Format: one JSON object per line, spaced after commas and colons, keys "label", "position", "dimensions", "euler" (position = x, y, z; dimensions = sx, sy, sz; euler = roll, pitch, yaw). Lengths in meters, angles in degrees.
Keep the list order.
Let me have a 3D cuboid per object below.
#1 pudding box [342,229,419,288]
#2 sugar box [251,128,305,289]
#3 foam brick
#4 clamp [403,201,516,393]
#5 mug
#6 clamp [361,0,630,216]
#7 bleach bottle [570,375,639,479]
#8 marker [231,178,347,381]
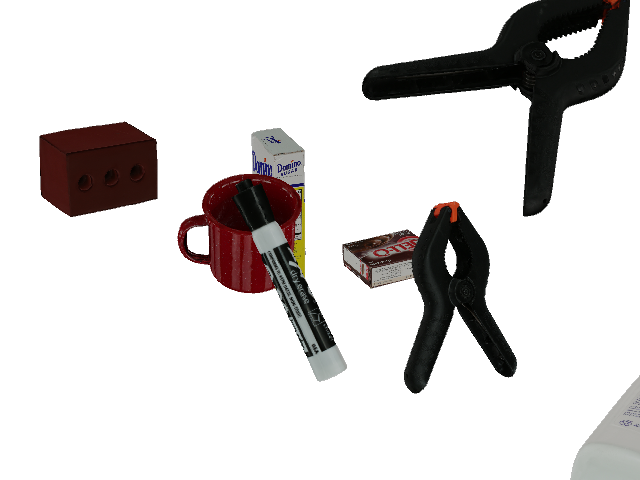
{"label": "pudding box", "position": [0.100, 0.025, 1.531], "dimensions": [0.113, 0.039, 0.090], "euler": [-15, 26, -21]}
{"label": "sugar box", "position": [-0.052, -0.039, 1.300], "dimensions": [0.048, 0.176, 0.093], "euler": [-11, 26, -17]}
{"label": "foam brick", "position": [-0.174, -0.057, 0.838], "dimensions": [0.078, 0.053, 0.051], "euler": [-15, 31, -33]}
{"label": "clamp", "position": [0.113, 0.054, 0.956], "dimensions": [0.120, 0.171, 0.039], "euler": [-15, 1, -37]}
{"label": "mug", "position": [-0.077, -0.003, 1.016], "dimensions": [0.117, 0.081, 0.093], "euler": [-7, 41, -12]}
{"label": "clamp", "position": [0.158, -0.113, 0.768], "dimensions": [0.209, 0.165, 0.036], "euler": [-32, -29, -18]}
{"label": "bleach bottle", "position": [0.242, 0.100, 0.635], "dimensions": [0.103, 0.068, 0.250], "euler": [19, 30, 31]}
{"label": "marker", "position": [-0.019, 0.021, 0.602], "dimensions": [0.020, 0.121, 0.020], "euler": [-25, 0, 0]}
